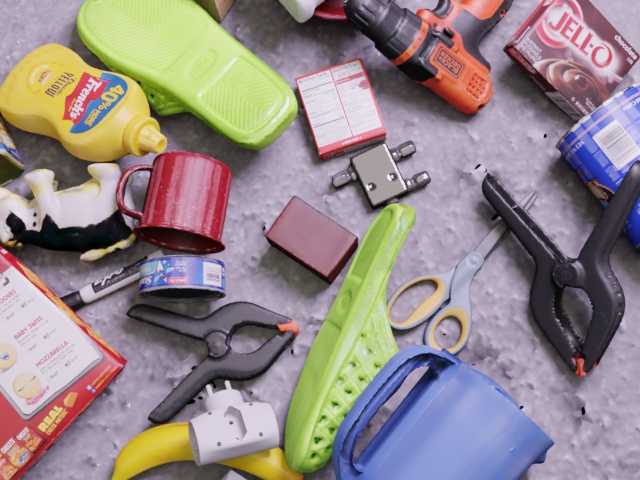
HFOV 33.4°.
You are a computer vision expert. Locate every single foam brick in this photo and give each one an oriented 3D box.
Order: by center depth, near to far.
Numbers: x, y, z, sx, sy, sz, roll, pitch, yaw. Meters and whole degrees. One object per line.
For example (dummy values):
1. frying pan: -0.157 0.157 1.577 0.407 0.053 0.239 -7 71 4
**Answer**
1. foam brick: -0.007 0.001 1.067 0.078 0.053 0.051 34 83 10

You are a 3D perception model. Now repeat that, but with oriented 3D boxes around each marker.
1. marker: -0.212 0.044 1.088 0.121 0.020 0.020 -26 79 -2

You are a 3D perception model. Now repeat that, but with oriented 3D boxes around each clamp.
1. clamp: 0.234 0.025 1.029 0.165 0.036 0.210 5 104 36
2. clamp: -0.109 0.098 1.062 0.171 0.039 0.120 -22 84 -4

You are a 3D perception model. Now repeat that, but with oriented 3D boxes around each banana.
1. banana: -0.115 0.212 1.044 0.198 0.037 0.069 -4 97 4

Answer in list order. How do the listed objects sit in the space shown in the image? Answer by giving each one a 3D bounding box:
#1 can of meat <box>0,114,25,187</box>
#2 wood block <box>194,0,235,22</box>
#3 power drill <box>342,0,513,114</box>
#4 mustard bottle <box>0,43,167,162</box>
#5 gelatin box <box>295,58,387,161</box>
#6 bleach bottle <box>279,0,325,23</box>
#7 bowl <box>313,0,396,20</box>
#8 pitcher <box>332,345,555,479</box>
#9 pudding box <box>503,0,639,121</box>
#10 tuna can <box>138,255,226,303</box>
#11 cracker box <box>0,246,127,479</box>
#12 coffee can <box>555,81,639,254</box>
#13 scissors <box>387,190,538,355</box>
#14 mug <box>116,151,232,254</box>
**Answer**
1. can of meat: -0.347 -0.104 1.085 0.057 0.102 0.084 -27 81 -3
2. wood block: -0.093 -0.350 1.121 0.091 0.090 0.206 30 82 8
3. power drill: 0.130 -0.247 1.072 0.184 0.057 0.187 35 81 -24
4. mustard bottle: -0.230 -0.129 1.074 0.192 0.058 0.096 27 65 26
5. gelatin box: 0.022 -0.136 1.103 0.073 0.030 0.089 -18 79 2
6. bleach bottle: 0.051 -0.331 1.065 0.250 0.068 0.102 -37 80 -6
7. bowl: 0.025 -0.297 1.120 0.162 0.055 0.162 -1 79 4
8. pitcher: 0.082 0.222 0.978 0.149 0.145 0.243 41 87 22
9. pudding box: 0.253 -0.188 1.072 0.113 0.039 0.090 42 84 -18
10. tuna can: -0.135 0.039 1.051 0.086 0.086 0.034 -2 77 3
11. cracker box: -0.321 0.109 1.037 0.213 0.072 0.164 43 84 -2
12. coffee can: 0.312 -0.067 1.033 0.103 0.103 0.140 -35 79 -3
13. scissors: 0.159 0.042 1.066 0.201 0.016 0.096 -32 80 -3
14. mug: -0.144 -0.040 1.061 0.117 0.093 0.081 13 74 -16
